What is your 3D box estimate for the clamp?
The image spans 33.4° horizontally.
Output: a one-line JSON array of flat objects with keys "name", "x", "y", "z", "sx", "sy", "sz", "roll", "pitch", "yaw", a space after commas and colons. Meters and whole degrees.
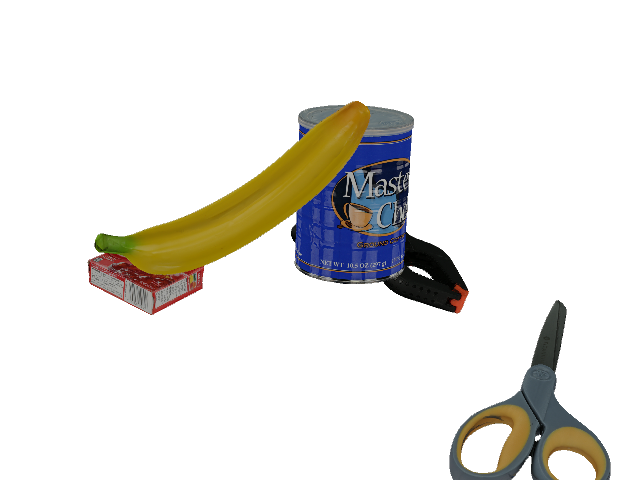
[{"name": "clamp", "x": 0.078, "y": 0.017, "z": 1.245, "sx": 0.164, "sy": 0.036, "sz": 0.210, "roll": -21, "pitch": 50, "yaw": -38}]

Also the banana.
[{"name": "banana", "x": -0.049, "y": -0.025, "z": 0.711, "sx": 0.198, "sy": 0.037, "sz": 0.069, "roll": -29, "pitch": -19, "yaw": -1}]

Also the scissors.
[{"name": "scissors", "x": 0.147, "y": 0.096, "z": 0.642, "sx": 0.096, "sy": 0.016, "sz": 0.201, "roll": 20, "pitch": 35, "yaw": 28}]

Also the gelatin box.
[{"name": "gelatin box", "x": -0.171, "y": 0.033, "z": 1.043, "sx": 0.089, "sy": 0.030, "sz": 0.073, "roll": 23, "pitch": 31, "yaw": 30}]

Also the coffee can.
[{"name": "coffee can", "x": 0.029, "y": -0.044, "z": 0.964, "sx": 0.103, "sy": 0.140, "sz": 0.103, "roll": 2, "pitch": 18, "yaw": -1}]
